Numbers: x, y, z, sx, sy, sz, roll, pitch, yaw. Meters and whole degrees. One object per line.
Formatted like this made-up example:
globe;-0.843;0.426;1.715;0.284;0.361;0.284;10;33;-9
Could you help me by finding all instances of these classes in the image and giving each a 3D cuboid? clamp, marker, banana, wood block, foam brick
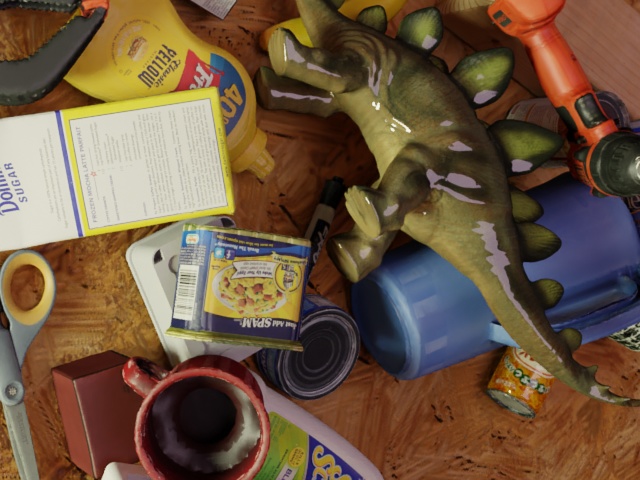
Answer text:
clamp;-0.239;-0.116;0.713;0.209;0.036;0.164;-15;94;-14
marker;-0.006;0.001;0.910;0.020;0.020;0.121;28;78;-30
banana;0.031;-0.207;0.915;0.069;0.037;0.197;45;68;-8
wood block;0.218;-0.197;0.998;0.205;0.091;0.090;29;77;-30
foam brick;-0.162;0.129;0.801;0.052;0.051;0.078;-16;101;-31

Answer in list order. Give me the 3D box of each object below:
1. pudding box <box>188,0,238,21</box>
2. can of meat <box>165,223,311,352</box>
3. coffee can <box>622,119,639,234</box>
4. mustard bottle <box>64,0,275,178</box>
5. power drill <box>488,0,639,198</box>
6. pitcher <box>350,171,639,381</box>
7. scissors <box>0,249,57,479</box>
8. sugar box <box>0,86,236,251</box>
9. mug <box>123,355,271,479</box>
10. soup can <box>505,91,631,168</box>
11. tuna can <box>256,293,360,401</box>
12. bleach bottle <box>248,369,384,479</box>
pudding box;-0.094;-0.232;0.805;0.113;0.039;0.090;26;113;-36
can of meat;-0.058;0.035;0.789;0.101;0.058;0.084;9;85;-32
coffee can;0.346;-0.067;1.076;0.102;0.103;0.140;-25;105;-29
mustard bottle;-0.107;-0.112;0.818;0.191;0.058;0.096;41;81;-27
power drill;0.204;-0.120;0.847;0.057;0.184;0.187;-27;95;2
pitcher;0.158;0.039;0.936;0.242;0.149;0.145;-20;86;-23
scissors;-0.214;0.094;0.787;0.096;0.016;0.202;-32;109;-27
sugar box;-0.153;-0.052;0.764;0.176;0.048;0.093;-9;98;-4
mug;-0.091;0.122;0.764;0.117;0.081;0.093;34;94;-4
soup can;0.230;-0.102;1.002;0.068;0.102;0.068;-2;93;-32
tuna can;-0.009;0.090;0.891;0.086;0.034;0.086;-14;116;-31
bleach bottle;0.003;0.203;0.901;0.250;0.068;0.102;34;81;-30
